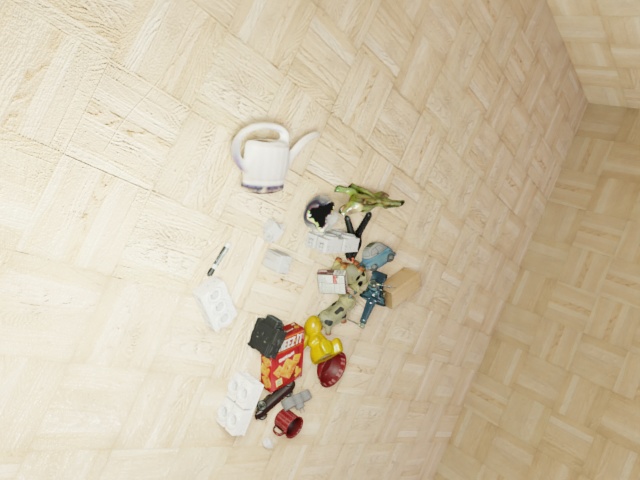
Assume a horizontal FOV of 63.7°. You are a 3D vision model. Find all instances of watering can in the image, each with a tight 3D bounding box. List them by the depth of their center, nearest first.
[{"bbox_3d":[-0.135,-0.255,1.622,0.349,0.105,0.222,-7,112,-44],"label":"watering can"}]

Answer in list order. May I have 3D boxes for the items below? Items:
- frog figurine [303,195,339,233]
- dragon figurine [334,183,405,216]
[{"bbox_3d":[0.006,-0.094,1.865,0.160,0.123,0.137,-26,120,-83],"label":"frog figurine"},{"bbox_3d":[0.209,-0.142,1.942,0.413,0.244,0.121,-13,111,-41],"label":"dragon figurine"}]
